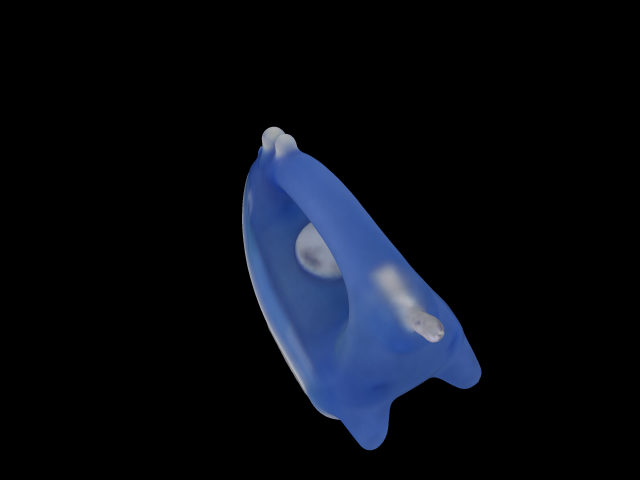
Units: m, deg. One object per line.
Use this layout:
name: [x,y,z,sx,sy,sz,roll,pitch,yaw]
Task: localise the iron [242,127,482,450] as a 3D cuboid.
iron: [0.004,0.001,0.400,0.119,0.141,0.257,-28,62,-16]
